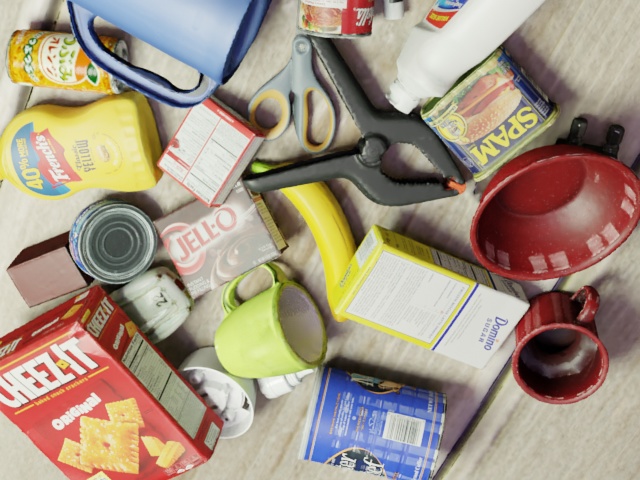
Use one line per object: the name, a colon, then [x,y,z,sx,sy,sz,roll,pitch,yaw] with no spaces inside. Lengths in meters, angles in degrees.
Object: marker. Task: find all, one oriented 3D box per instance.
marker: [0.062,-0.260,0.960,0.020,0.020,0.121,-2,115,9]

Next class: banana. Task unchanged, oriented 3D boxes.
banana: [0.003,-0.003,1.082,0.070,0.037,0.198,-7,116,49]

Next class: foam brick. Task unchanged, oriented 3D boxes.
foam brick: [-0.280,0.029,1.130,0.078,0.053,0.051,-20,111,17]

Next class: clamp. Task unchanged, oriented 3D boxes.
clamp: [0.039,-0.082,1.023,0.210,0.036,0.165,29,104,-14]

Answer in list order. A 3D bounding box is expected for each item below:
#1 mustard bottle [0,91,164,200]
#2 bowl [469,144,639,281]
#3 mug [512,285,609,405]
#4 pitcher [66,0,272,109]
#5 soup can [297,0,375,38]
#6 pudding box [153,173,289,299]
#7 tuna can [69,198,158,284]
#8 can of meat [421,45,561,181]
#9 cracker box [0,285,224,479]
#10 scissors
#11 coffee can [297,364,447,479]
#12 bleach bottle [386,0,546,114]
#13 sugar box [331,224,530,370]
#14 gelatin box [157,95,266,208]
mustard bottle: [-0.259,-0.089,1.067,0.192,0.058,0.096,-6,116,12]
bowl: [0.211,-0.035,0.984,0.162,0.055,0.162,-5,136,-5]
mug: [0.243,0.095,1.066,0.093,0.081,0.117,23,116,-3]
pitcher: [-0.165,-0.237,0.946,0.243,0.149,0.145,25,155,0]
soup can: [0.017,-0.236,0.947,0.068,0.068,0.102,6,110,5]
pudding box: [-0.100,-0.004,1.084,0.114,0.039,0.090,-27,93,17]
tuna can: [-0.211,0.001,1.092,0.086,0.034,0.086,-5,102,-26]
can of meat: [0.157,-0.120,0.993,0.102,0.057,0.084,-40,101,22]
cracker box: [-0.232,0.172,1.121,0.164,0.072,0.213,-27,114,26]
scissors: [-0.034,-0.175,1.016,0.096,0.016,0.202,-8,114,9]
coffee can: [0.055,0.197,1.131,0.140,0.102,0.103,13,116,2]
bleach bottle: [0.146,-0.208,0.926,0.068,0.102,0.251,28,117,-25]
sugar box: [0.111,0.059,1.070,0.176,0.048,0.093,22,117,-20]
gelatin box: [-0.107,-0.087,1.041,0.073,0.030,0.089,38,106,16]
